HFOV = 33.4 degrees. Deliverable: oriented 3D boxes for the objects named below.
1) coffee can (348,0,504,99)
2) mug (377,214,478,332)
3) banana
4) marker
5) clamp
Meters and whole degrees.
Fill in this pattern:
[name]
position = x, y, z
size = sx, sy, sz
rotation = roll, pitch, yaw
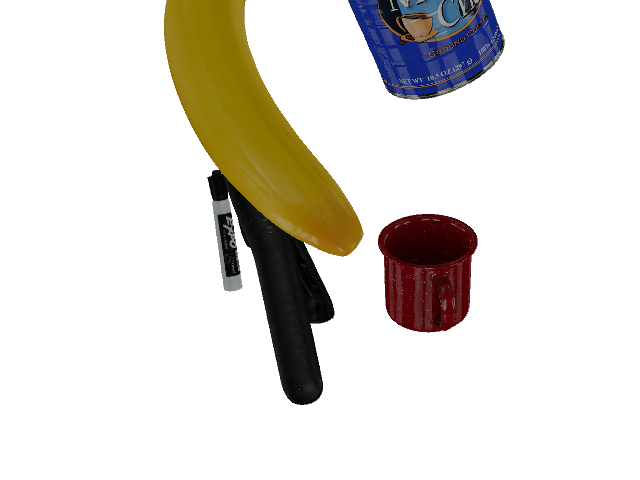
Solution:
[coffee can]
position = 0.071, -0.195, 0.816
size = 0.103, 0.140, 0.103
rotation = -19, 36, 14
[mug]
position = 0.105, 0.039, 1.005
size = 0.093, 0.081, 0.117
rotation = -10, 33, -10
[banana]
position = -0.033, -0.077, 0.486
size = 0.069, 0.198, 0.037
rotation = -9, -30, -7
[marker]
position = -0.094, -0.010, 1.049
size = 0.020, 0.121, 0.020
rotation = -6, 16, 2
[clamp]
position = -0.032, -0.009, 0.720
size = 0.036, 0.210, 0.164
rotation = -16, 6, 7
